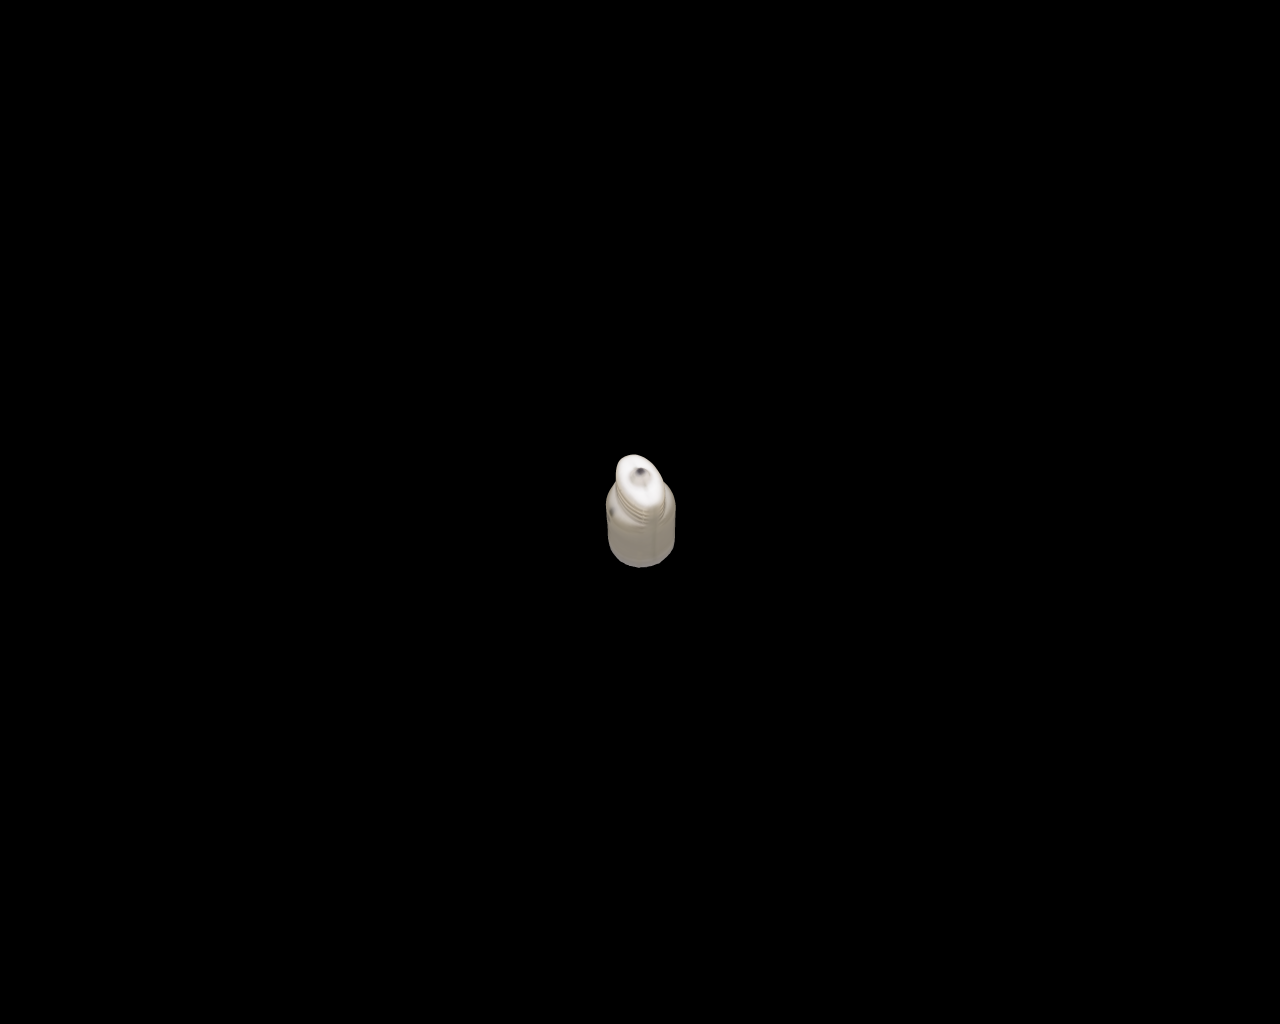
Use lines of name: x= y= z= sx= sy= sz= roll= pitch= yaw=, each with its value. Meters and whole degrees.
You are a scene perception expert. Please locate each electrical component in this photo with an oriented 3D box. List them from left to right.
electrical component: x=0.001 y=-0.003 z=0.650 sx=0.043 sy=0.043 sz=0.080 roll=0 pitch=-33 yaw=0
